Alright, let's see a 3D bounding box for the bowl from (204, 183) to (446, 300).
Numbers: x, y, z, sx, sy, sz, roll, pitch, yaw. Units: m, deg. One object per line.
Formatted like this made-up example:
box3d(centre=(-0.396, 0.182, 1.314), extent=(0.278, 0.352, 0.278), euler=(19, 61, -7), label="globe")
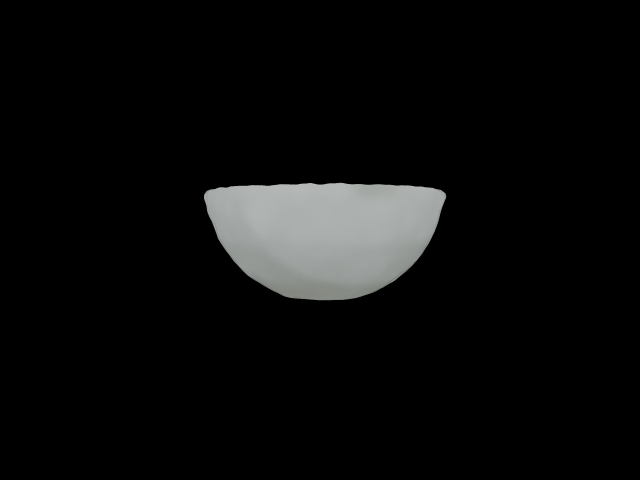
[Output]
box3d(centre=(0.004, 0.001, 0.400), extent=(0.167, 0.075, 0.167), euler=(0, 2, 0), label="bowl")
